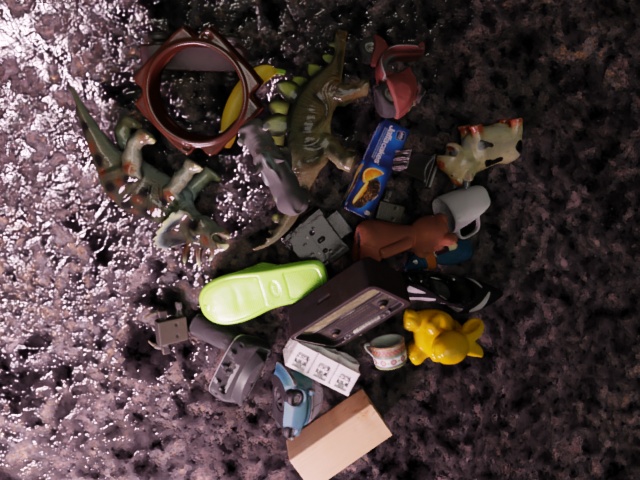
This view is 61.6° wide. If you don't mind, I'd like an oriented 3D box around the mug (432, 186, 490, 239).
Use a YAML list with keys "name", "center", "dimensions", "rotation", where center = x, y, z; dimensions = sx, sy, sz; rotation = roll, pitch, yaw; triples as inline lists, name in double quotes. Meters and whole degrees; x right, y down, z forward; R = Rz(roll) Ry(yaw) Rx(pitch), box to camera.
- name: "mug"
  center: [0.311, -0.063, 1.143]
  dimensions: [0.107, 0.081, 0.109]
  rotation: [-29, 95, -12]

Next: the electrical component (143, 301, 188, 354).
- name: "electrical component"
  center: [-0.318, 0.182, 1.113]
  dimensions: [0.078, 0.045, 0.102]
  rotation: [-17, 104, -34]

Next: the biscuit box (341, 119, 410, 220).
- name: "biscuit box"
  center: [0.114, -0.147, 1.114]
  dimensions: [0.063, 0.059, 0.202]
  rotation: [23, 94, -10]

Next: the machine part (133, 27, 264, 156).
- name: "machine part"
  center: [-0.221, -0.272, 0.992]
  dimensions: [0.201, 0.087, 0.201]
  rotation: [-41, 106, 12]

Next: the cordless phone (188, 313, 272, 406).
- name: "cordless phone"
  center: [-0.209, 0.248, 1.127]
  dimensions: [0.184, 0.089, 0.146]
  rotation: [28, 94, 1]

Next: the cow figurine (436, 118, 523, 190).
- name: "cow figurine"
  center: [0.333, -0.180, 1.124]
  dimensions: [0.195, 0.085, 0.127]
  rotation: [-14, 100, -15]

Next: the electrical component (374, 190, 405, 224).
- name: "electrical component"
  center: [0.151, -0.059, 1.151]
  dimensions: [0.063, 0.021, 0.094]
  rotation: [13, 95, -9]

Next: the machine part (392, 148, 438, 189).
- name: "machine part"
  center: [0.202, -0.150, 1.109]
  dimensions: [0.138, 0.039, 0.084]
  rotation: [15, 103, -47]

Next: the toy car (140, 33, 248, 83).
- name: "toy car"
  center: [-0.242, -0.354, 1.042]
  dimensions: [0.202, 0.053, 0.089]
  rotation: [-1, 119, -6]

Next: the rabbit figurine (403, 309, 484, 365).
- name: "rabbit figurine"
  center: [0.264, 0.216, 1.129]
  dimensions: [0.162, 0.173, 0.121]
  rotation: [2, 94, -3]

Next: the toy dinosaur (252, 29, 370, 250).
- name: "toy dinosaur"
  center: [-0.022, -0.196, 1.072]
  dimensions: [0.199, 0.105, 0.471]
  rotation: [12, 90, 0]

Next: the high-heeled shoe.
- name: "high-heeled shoe"
  center: [0.273, 0.093, 1.117]
  dimensions: [0.249, 0.145, 0.086]
  rotation: [-4, 64, -2]

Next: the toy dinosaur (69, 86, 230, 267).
- name: "toy dinosaur"
  center: [-0.338, -0.106, 1.037]
  dimensions: [0.405, 0.131, 0.192]
  rotation: [33, 92, -5]

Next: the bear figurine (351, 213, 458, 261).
- name: "bear figurine"
  center: [0.170, 0.010, 1.097]
  dimensions: [0.196, 0.120, 0.131]
  rotation: [-2, 126, -10]

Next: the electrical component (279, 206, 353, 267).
- name: "electrical component"
  center: [-0.002, -0.003, 1.120]
  dimensions: [0.134, 0.058, 0.114]
  rotation: [-39, 103, 0]

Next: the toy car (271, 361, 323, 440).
- name: "toy car"
  center: [-0.044, 0.336, 1.142]
  dimensions: [0.103, 0.109, 0.161]
  rotation: [-6, 108, -24]

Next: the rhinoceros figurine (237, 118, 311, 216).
- name: "rhinoceros figurine"
  center: [-0.087, -0.130, 0.984]
  dimensions: [0.073, 0.112, 0.190]
  rotation: [-25, 104, 12]

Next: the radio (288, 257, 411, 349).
- name: "radio"
  center: [0.055, 0.131, 1.053]
  dimensions: [0.131, 0.073, 0.229]
  rotation: [24, 133, -38]

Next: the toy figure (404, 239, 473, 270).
- name: "toy figure"
  center: [0.251, 0.036, 1.158]
  dimensions: [0.154, 0.058, 0.064]
  rotation: [-13, 117, -8]

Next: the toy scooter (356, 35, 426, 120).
- name: "toy scooter"
  center: [0.162, -0.337, 1.081]
  dimensions: [0.135, 0.075, 0.184]
  rotation: [-17, 81, -6]
